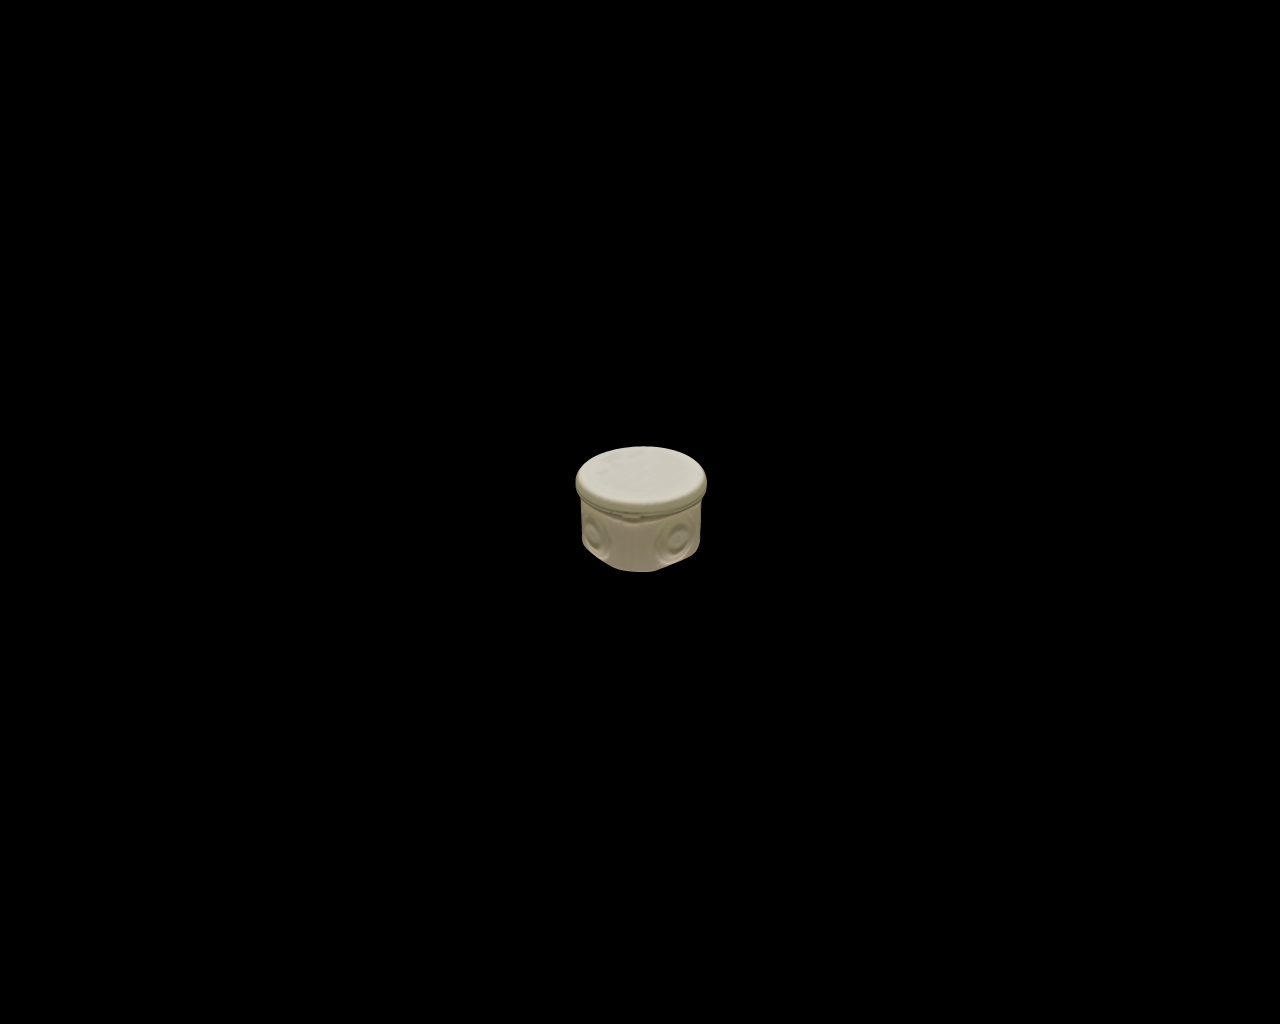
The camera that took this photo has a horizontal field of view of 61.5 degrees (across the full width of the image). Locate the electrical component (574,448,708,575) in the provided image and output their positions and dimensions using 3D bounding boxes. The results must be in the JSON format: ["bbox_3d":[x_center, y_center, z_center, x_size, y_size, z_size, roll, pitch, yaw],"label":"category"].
[{"bbox_3d":[0.001,-0.003,0.650,0.080,0.050,0.080,0,29,0],"label":"electrical component"}]
